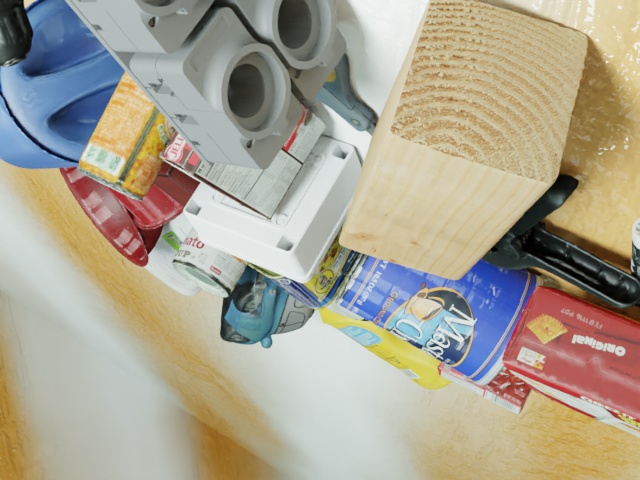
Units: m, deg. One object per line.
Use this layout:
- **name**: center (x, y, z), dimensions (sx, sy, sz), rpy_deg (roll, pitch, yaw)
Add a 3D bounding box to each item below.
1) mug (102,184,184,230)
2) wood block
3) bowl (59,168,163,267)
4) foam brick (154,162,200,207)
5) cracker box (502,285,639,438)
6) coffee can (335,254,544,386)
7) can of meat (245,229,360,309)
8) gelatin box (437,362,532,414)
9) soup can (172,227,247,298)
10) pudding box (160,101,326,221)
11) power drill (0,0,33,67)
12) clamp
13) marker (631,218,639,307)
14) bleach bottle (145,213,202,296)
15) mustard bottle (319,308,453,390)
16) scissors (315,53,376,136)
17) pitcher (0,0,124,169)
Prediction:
- **mug**: center (-0.157, -0.070, 0.999), dimensions (0.117, 0.093, 0.081), rpy_deg (4, 145, 47)
- **wood block**: center (0.078, -0.052, 0.645), dimensions (0.090, 0.091, 0.206), rpy_deg (17, 163, -1)
- **bowl**: center (-0.216, -0.051, 1.151), dimensions (0.162, 0.055, 0.162), rpy_deg (43, 157, 23)
- **foam brick**: center (-0.106, -0.074, 0.922), dimensions (0.051, 0.078, 0.053), rpy_deg (38, 163, -30)
- **cracker box**: center (0.241, 0.109, 0.830), dimensions (0.164, 0.072, 0.213), rpy_deg (22, 174, 20)
- **coffee can**: center (0.098, 0.042, 0.881), dimensions (0.140, 0.102, 0.103), rpy_deg (29, 163, 0)
- **can of meat**: center (-0.006, 0.001, 0.928), dimensions (0.058, 0.102, 0.083), rpy_deg (28, 171, 35)
- **gelatin box**: center (0.168, 0.114, 1.026), dimensions (0.089, 0.073, 0.030), rpy_deg (26, 162, 14)
- **soup can**: center (-0.094, -0.003, 1.062), dimensions (0.068, 0.102, 0.068), rpy_deg (27, 163, 8)
- **pudding box**: center (-0.052, -0.073, 0.773), dimensions (0.039, 0.090, 0.113), rpy_deg (31, 180, 34)
- **power drill**: center (-0.215, -0.185, 0.615), dimensions (0.184, 0.057, 0.188), rpy_deg (69, 169, -16)
- **clamp**: center (0.153, 0.001, 0.776), dimensions (0.120, 0.039, 0.172), rpy_deg (53, 160, -19)
- **marker**: center (0.228, 0.018, 0.749), dimensions (0.020, 0.020, 0.121), rpy_deg (22, 162, 24)
- **bleach bottle**: center (-0.140, 0.002, 1.218), dimensions (0.102, 0.068, 0.251), rpy_deg (36, 160, -11)
- **mustard bottle**: center (0.060, 0.093, 1.161), dimensions (0.191, 0.058, 0.096), rpy_deg (33, 166, -14)
- **scissors**: center (0.029, -0.095, 0.748), dimensions (0.201, 0.016, 0.096), rpy_deg (33, 163, -14)
- **pitcher**: center (-0.211, -0.120, 0.902), dimensions (0.149, 0.145, 0.243), rpy_deg (48, 161, -17)
